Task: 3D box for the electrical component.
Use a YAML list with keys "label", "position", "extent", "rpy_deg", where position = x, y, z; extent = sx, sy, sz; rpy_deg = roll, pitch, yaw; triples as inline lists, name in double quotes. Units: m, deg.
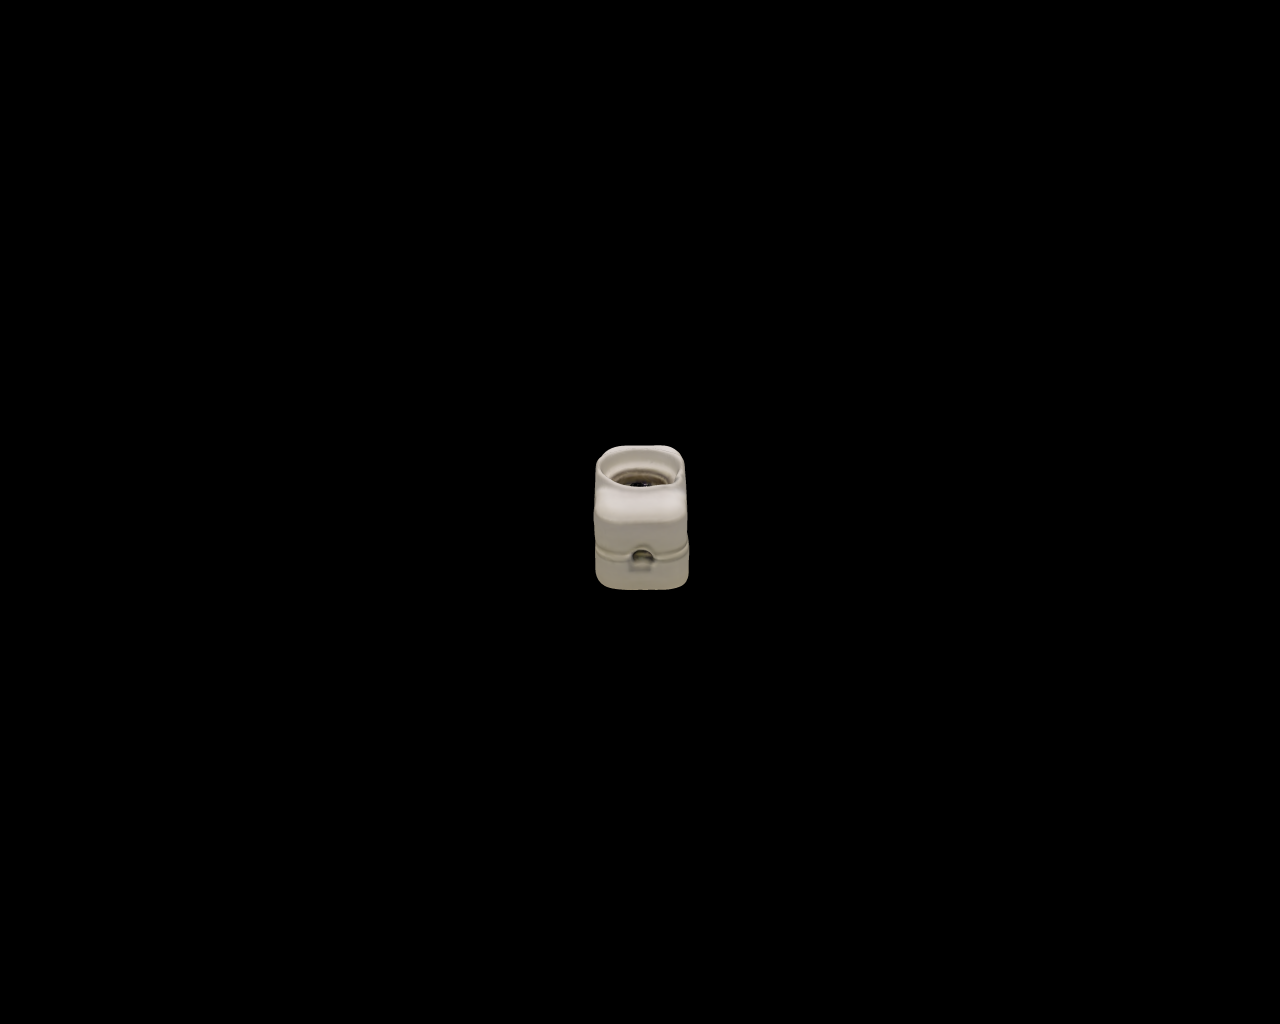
- label: "electrical component"
  position: [0.001, -0.003, 0.650]
  extent: [0.054, 0.059, 0.095]
  rpy_deg: [0, 29, 0]
